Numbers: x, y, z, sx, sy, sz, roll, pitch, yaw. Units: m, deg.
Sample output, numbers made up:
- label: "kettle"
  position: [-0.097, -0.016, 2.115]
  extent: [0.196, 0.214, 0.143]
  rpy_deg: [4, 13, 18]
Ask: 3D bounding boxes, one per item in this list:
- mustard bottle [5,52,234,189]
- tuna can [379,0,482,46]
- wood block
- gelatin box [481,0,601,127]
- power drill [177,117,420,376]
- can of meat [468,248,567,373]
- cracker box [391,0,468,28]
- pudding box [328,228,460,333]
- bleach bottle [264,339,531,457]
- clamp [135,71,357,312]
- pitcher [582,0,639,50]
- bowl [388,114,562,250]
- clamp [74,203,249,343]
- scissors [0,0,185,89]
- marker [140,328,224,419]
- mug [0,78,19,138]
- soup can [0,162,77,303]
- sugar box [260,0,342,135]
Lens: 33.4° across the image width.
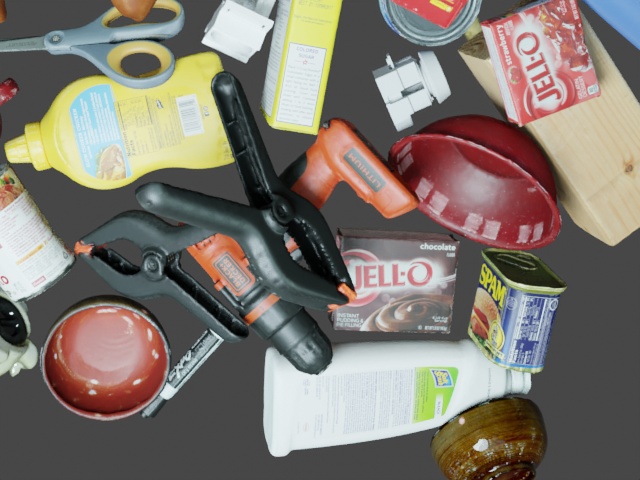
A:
- label: "mustard bottle"
  position: [-0.169, -0.094, 0.901]
  extent: [0.191, 0.058, 0.096]
  rpy_deg: [-13, 102, -5]
- label: "tuna can"
  position: [0.094, -0.212, 0.918]
  extent: [0.086, 0.034, 0.086]
  rpy_deg: [-2, 107, -8]
- label: "wood block"
  position: [0.223, -0.108, 0.939]
  extent: [0.091, 0.090, 0.206]
  rpy_deg: [-37, 108, 2]
- label: "gelatin box"
  position: [0.178, -0.145, 0.857]
  extent: [0.073, 0.030, 0.089]
  rpy_deg: [-21, 108, -3]
- label: "power drill"
  position: [-0.006, 0.001, 0.927]
  extent: [0.188, 0.057, 0.184]
  rpy_deg: [-42, 91, 9]
- label: "can of meat"
  position: [0.177, 0.063, 0.978]
  extent: [0.057, 0.102, 0.084]
  rpy_deg: [6, 108, -11]
- label: "cracker box"
  position: [0.047, -0.276, 0.802]
  extent: [0.164, 0.213, 0.072]
  rpy_deg: [23, 136, -15]
- label: "pudding box"
  position: [0.067, 0.037, 0.985]
  extent: [0.113, 0.039, 0.090]
  rpy_deg: [2, 106, -9]
- label: "bleach bottle"
  position: [0.075, 0.145, 1.008]
  extent: [0.250, 0.068, 0.102]
  rpy_deg: [-1, 110, -11]
- label: "clamp"
  position: [-0.043, -0.027, 0.851]
  extent: [0.036, 0.164, 0.209]
  rpy_deg: [-24, 124, 38]
- label: "pitcher"
  position: [0.288, -0.226, 0.876]
  extent: [0.242, 0.149, 0.145]
  rpy_deg: [28, 110, -26]
- label: "bowl"
  position: [0.142, -0.059, 0.928]
  extent: [0.162, 0.162, 0.055]
  rpy_deg: [37, 67, -17]
- label: "clamp"
  position: [-0.128, 0.009, 0.910]
  extent: [0.171, 0.039, 0.120]
  rpy_deg: [18, 105, 15]
- label: "scissors"
  position: [-0.205, -0.149, 0.877]
  extent: [0.201, 0.016, 0.096]
  rpy_deg: [-17, 64, -5]
- label: "marker"
  position: [-0.126, 0.120, 0.992]
  extent: [0.020, 0.020, 0.121]
  rpy_deg: [40, 97, -17]
- label: "mug"
  position: [-0.296, -0.096, 0.869]
  extent: [0.117, 0.081, 0.093]
  rpy_deg: [-36, 108, 3]
- label: "soup can"
  position: [-0.263, -0.006, 0.909]
  extent: [0.068, 0.068, 0.102]
  rpy_deg: [-32, 109, 2]
- label: "sugar box"
  position: [-0.011, -0.183, 0.880]
  extent: [0.048, 0.093, 0.176]
  rpy_deg: [10, 105, -12]
